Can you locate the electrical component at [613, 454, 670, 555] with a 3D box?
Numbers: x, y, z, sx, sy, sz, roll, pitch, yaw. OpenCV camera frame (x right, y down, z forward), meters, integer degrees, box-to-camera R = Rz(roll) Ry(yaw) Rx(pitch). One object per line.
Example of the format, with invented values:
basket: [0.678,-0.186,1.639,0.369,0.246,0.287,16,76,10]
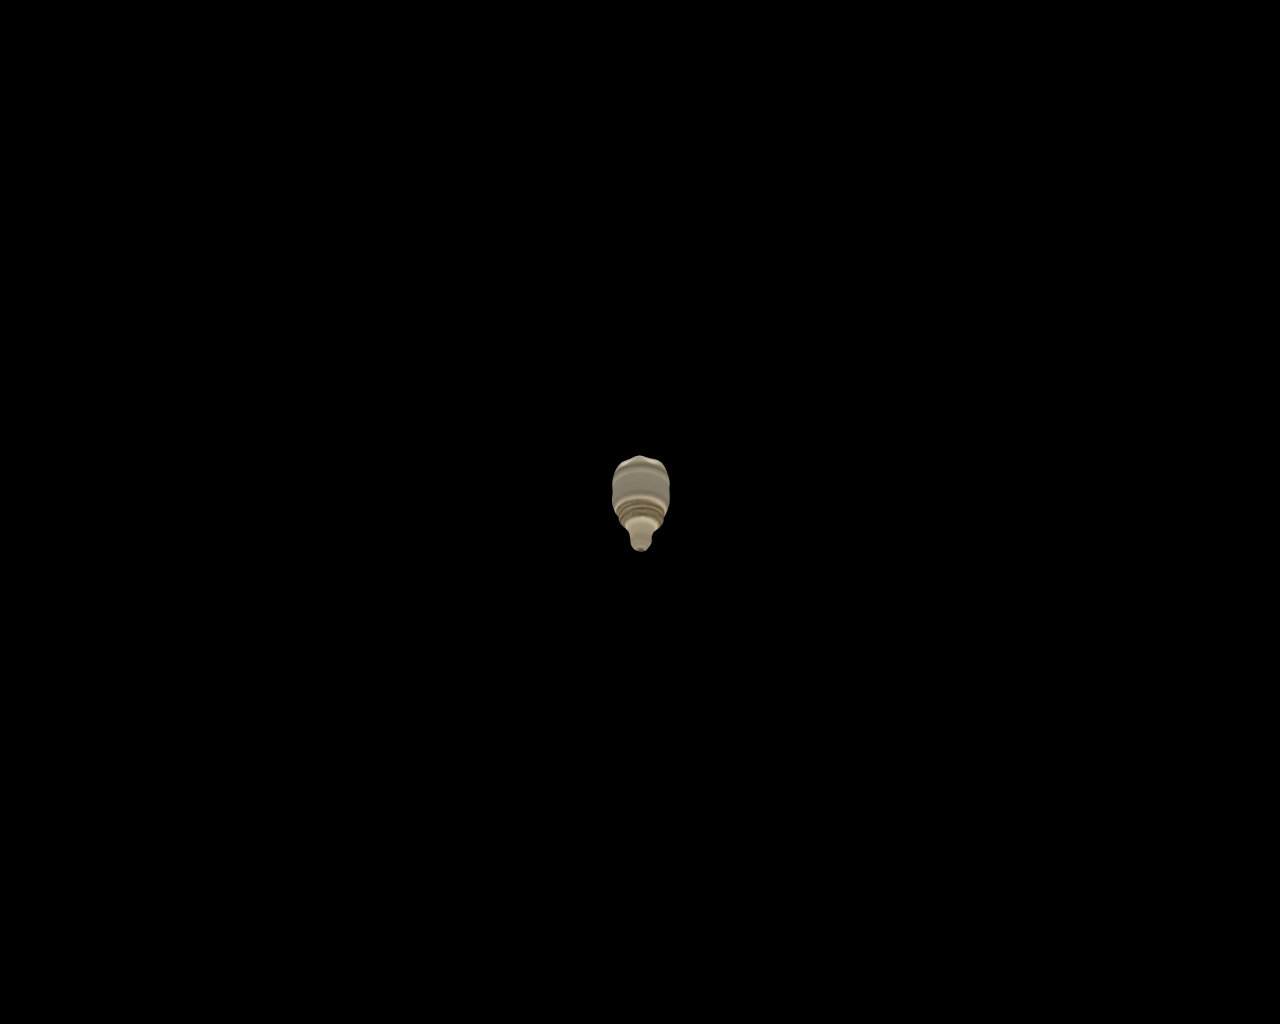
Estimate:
electrical component: [0.001,-0.003,0.650,0.035,0.061,0.035,0,-33,0]
